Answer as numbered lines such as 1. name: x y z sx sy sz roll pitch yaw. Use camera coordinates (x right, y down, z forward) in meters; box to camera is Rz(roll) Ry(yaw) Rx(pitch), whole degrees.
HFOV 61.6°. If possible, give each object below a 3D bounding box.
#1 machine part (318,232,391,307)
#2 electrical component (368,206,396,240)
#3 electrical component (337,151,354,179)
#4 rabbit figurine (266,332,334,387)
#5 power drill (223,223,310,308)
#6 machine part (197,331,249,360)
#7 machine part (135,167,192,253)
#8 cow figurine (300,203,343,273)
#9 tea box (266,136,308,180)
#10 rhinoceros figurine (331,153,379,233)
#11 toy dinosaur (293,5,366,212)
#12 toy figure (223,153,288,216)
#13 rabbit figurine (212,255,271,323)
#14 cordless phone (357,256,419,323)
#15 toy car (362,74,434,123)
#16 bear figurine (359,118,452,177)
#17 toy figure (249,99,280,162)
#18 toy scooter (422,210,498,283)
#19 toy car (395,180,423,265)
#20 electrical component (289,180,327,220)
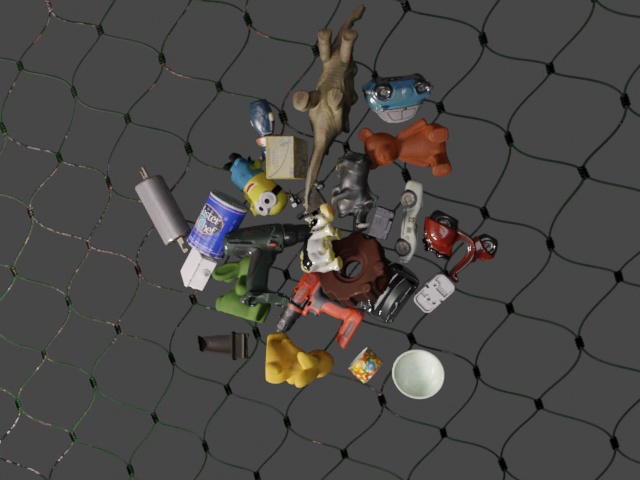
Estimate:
1. machine part: 0.077 0.067 1.264 0.179 0.056 0.179 -11 62 22
2. electrical component: 0.145 -0.038 1.258 0.048 0.119 0.074 19 101 7
3. electrical component: 0.072 -0.167 1.306 0.063 0.021 0.094 -17 98 12
4. rabbit figurine: -0.048 0.296 1.322 0.173 0.162 0.121 6 84 -8
5. power drill: -0.113 0.053 1.278 0.232 0.086 0.207 1 70 -10
6. machine part: -0.253 0.273 1.401 0.139 0.039 0.084 3 101 8
7. machine part: -0.400 -0.075 1.375 0.079 0.079 0.243 -29 91 12
8. cow figurine: -0.002 -0.004 1.268 0.098 0.068 0.167 -16 58 24
9. tea box: -0.075 -0.189 1.257 0.068 0.169 0.098 0 94 10
10. rhinoceros figurine: 0.083 -0.112 1.274 0.112 0.073 0.190 0 108 1
11. toy dinosaur: 0.023 -0.299 1.210 0.105 0.198 0.471 19 88 17
12. toy figure: -0.154 -0.138 1.322 0.180 0.089 0.082 48 144 12
13. rabbit figurine: -0.183 0.109 1.352 0.159 0.121 0.170 15 80 15
14. cordless phone: 0.132 0.101 1.304 0.184 0.088 0.146 37 101 16
15. toy car: 0.179 -0.324 1.242 0.162 0.109 0.102 -5 117 -1
16. bear figurine: 0.191 -0.208 1.230 0.196 0.132 0.120 -6 118 5
17. toy figure: -0.132 -0.265 1.318 0.058 0.064 0.154 -18 99 -26
18. toy scooter: 0.311 0.021 1.257 0.184 0.075 0.135 28 100 2
19. toy car: 0.211 -0.041 1.267 0.056 0.073 0.201 6 96 10
20. electrical component: -0.029 -0.105 1.320 0.102 0.045 0.078 -28 89 12
